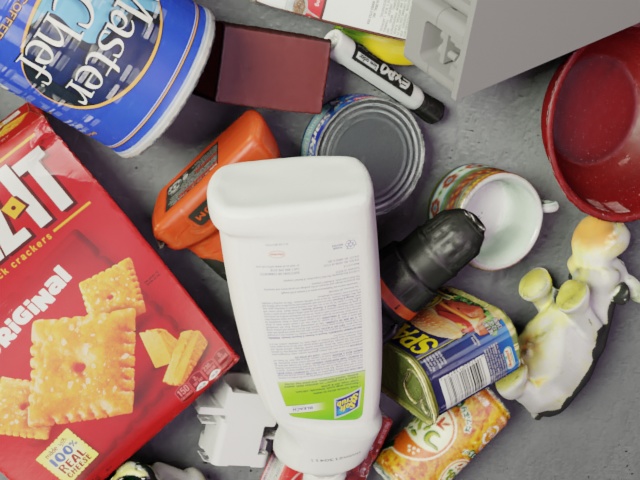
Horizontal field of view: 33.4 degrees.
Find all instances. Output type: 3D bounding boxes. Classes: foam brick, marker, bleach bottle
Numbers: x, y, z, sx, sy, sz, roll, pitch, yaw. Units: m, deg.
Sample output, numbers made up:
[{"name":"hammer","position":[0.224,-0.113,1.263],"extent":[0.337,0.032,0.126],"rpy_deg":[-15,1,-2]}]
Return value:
[{"name":"foam brick","position":[-0.039,-0.115,0.707],"extent":[0.078,0.053,0.051],"rpy_deg":[4,102,-25]},{"name":"marker","position":[0.048,-0.112,0.752],"extent":[0.120,0.020,0.020],"rpy_deg":[27,92,-41]},{"name":"bleach bottle","position":[-0.010,0.070,0.697],"extent":[0.102,0.068,0.251],"rpy_deg":[-5,123,-2]}]

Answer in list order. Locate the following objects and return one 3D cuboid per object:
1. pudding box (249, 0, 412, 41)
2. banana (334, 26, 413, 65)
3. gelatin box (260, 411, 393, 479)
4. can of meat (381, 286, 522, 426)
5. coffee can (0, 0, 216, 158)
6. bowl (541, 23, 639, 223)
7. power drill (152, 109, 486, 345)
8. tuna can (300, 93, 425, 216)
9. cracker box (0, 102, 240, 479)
[{"name":"pudding box","position":[0.017,-0.187,0.700],"extent":[0.113,0.039,0.090],"rpy_deg":[12,105,-11]},{"name":"banana","position":[0.106,-0.182,0.749],"extent":[0.198,0.037,0.069],"rpy_deg":[-38,134,0]},{"name":"gelatin box","position":[0.004,0.163,0.814],"extent":[0.073,0.030,0.089],"rpy_deg":[22,94,-27]},{"name":"can of meat","position":[0.087,0.081,0.790],"extent":[0.083,0.102,0.057],"rpy_deg":[-26,114,-18]},{"name":"coffee can","position":[-0.145,-0.124,0.609],"extent":[0.140,0.103,0.103],"rpy_deg":[30,90,-27]},{"name":"bowl","position":[0.229,-0.097,0.829],"extent":[0.161,0.055,0.162],"rpy_deg":[-6,106,-23]},{"name":"power drill","position":[-0.005,0.001,0.725],"extent":[0.184,0.057,0.187],"rpy_deg":[-41,115,15]},{"name":"tuna can","position":[0.030,-0.061,0.763],"extent":[0.086,0.034,0.086],"rpy_deg":[-6,106,-22]},{"name":"cracker box","position":[-0.177,0.048,0.679],"extent":[0.164,0.072,0.213],"rpy_deg":[-40,115,-10]}]
